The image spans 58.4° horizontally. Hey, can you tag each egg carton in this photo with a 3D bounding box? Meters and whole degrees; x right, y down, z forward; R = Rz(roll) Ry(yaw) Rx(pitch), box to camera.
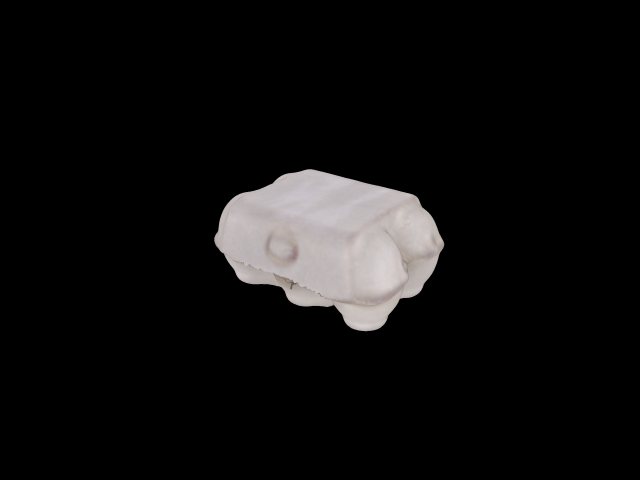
[{"bbox_3d":[0.004,0.001,0.400,0.149,0.069,0.107,18,32,32],"label":"egg carton"}]
